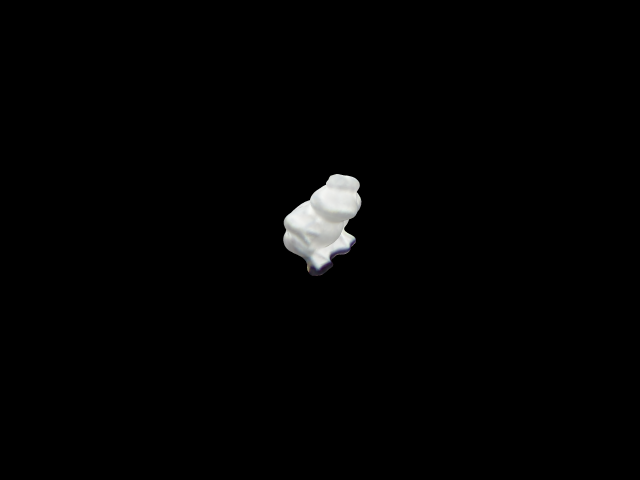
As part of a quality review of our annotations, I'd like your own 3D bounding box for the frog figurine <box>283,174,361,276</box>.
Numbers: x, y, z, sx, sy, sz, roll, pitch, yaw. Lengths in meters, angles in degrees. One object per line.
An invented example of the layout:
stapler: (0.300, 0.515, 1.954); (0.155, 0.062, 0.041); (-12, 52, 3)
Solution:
frog figurine: (0.003, -0.043, 0.850); (0.138, 0.156, 0.125); (-21, 42, -25)
